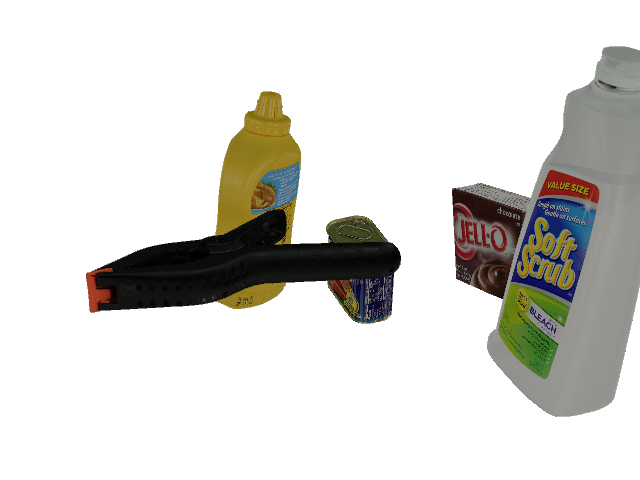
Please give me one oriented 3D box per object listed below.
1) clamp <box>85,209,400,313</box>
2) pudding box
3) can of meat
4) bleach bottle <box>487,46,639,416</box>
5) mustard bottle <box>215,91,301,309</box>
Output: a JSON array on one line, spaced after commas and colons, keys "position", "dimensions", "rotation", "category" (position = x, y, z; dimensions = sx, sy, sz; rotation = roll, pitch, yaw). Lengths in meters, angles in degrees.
[{"position": [-0.060, 0.017, 0.752], "dimensions": [0.209, 0.036, 0.165], "rotation": [-15, 18, -38], "category": "clamp"}, {"position": [0.164, 0.002, 0.961], "dimensions": [0.039, 0.090, 0.114], "rotation": [-14, 19, -26], "category": "pudding box"}, {"position": [0.045, 0.035, 1.226], "dimensions": [0.057, 0.084, 0.102], "rotation": [-13, 38, -18], "category": "can of meat"}, {"position": [0.173, -0.009, 0.711], "dimensions": [0.068, 0.251, 0.103], "rotation": [-10, 33, -21], "category": "bleach bottle"}, {"position": [-0.056, -0.039, 0.964], "dimensions": [0.058, 0.192, 0.096], "rotation": [20, 23, 27], "category": "mustard bottle"}]
